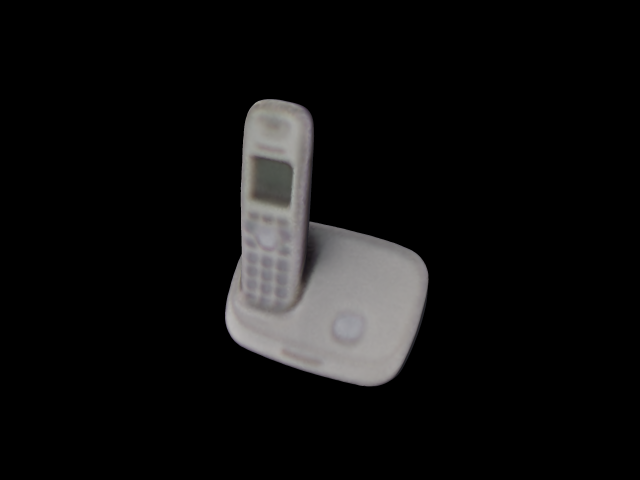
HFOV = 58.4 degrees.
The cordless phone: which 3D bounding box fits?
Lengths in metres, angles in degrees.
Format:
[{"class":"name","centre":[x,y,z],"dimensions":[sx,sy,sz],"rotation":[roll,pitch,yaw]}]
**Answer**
[{"class":"cordless phone","centre":[0.004,0.001,0.400],"dimensions":[0.147,0.185,0.094],"rotation":[12,33,20]}]
